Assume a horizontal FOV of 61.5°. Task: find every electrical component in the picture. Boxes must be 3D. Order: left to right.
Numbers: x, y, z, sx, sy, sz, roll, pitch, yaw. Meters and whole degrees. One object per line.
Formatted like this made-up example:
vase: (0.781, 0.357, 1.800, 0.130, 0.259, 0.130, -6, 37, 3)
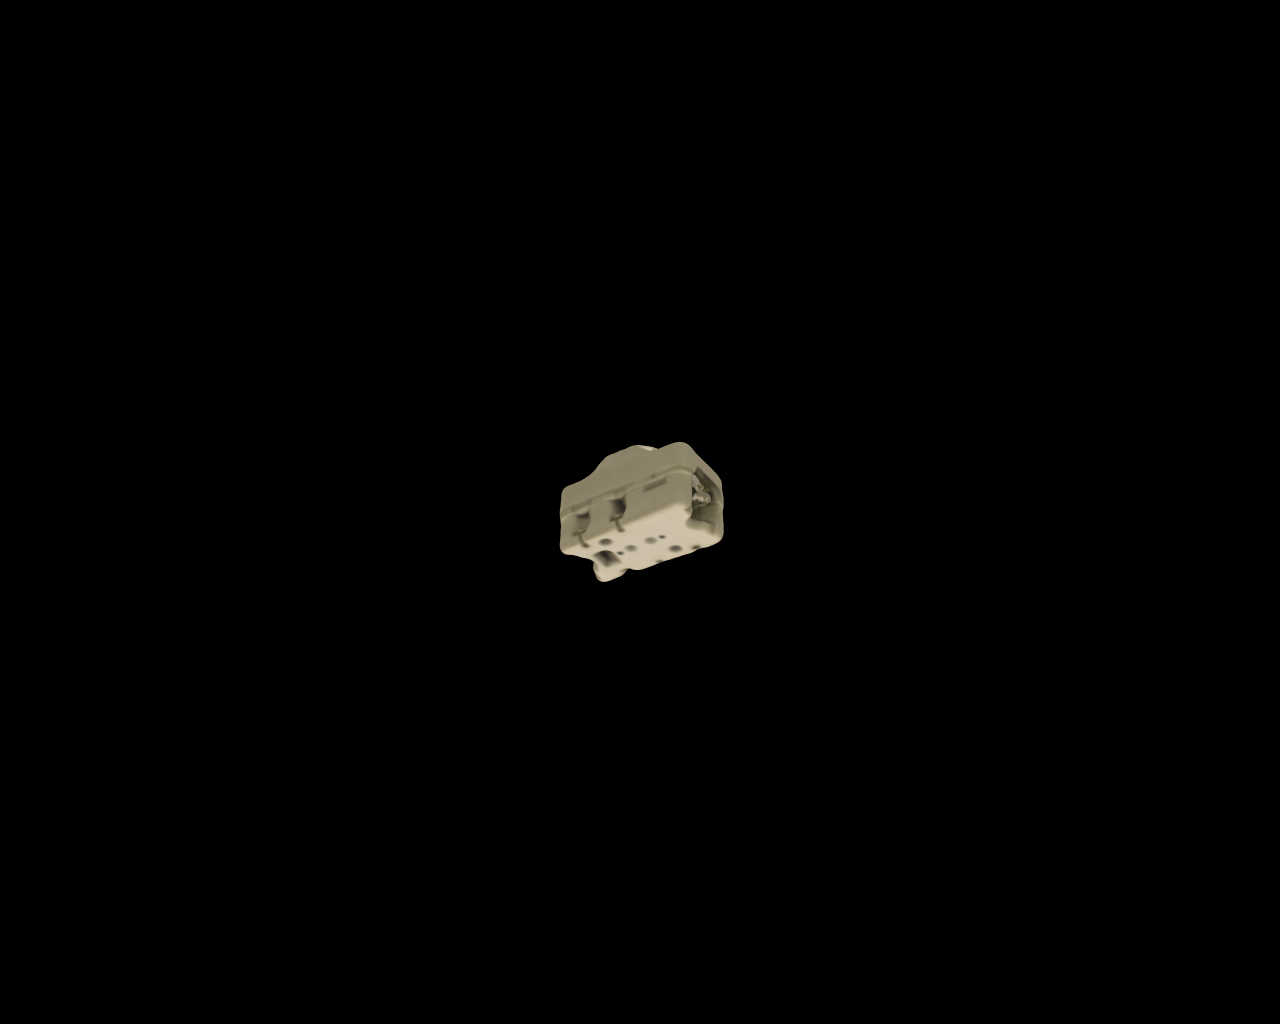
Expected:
electrical component: (0.001, -0.003, 0.650, 0.089, 0.056, 0.050, -21, -40, 26)
